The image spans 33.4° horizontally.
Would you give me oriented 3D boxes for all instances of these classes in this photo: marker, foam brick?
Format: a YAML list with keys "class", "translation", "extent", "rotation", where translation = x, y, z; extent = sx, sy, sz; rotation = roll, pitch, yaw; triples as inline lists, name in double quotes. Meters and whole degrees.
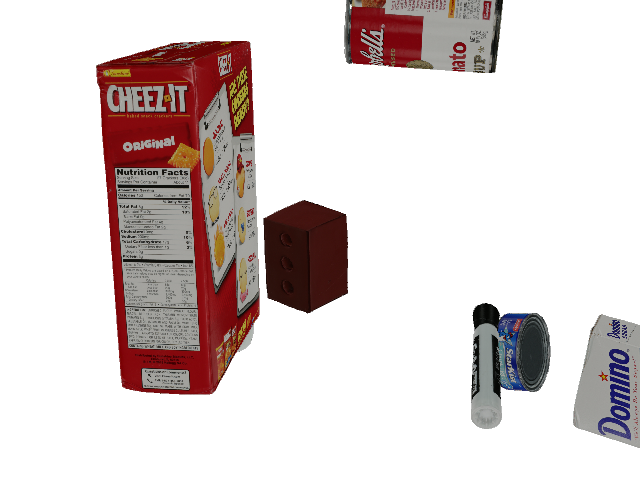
- class: "marker"
  translation: [0.110, 0.079, 0.705]
  extent: [0.020, 0.020, 0.121]
  rotation: [0, 30, 9]
- class: "foam brick"
  translation: [-0.012, 0.013, 0.919]
  extent: [0.053, 0.078, 0.051]
  rotation: [18, 29, 40]

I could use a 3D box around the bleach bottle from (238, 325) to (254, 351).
- class: "bleach bottle"
  translation: [-0.143, 0.032, 1.123]
  extent: [0.102, 0.068, 0.251]
  rotation: [-4, 27, -16]

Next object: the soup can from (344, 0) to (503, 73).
- class: "soup can"
  translation: [0.071, -0.151, 0.728]
  extent: [0.102, 0.068, 0.068]
  rotation: [6, 1, 8]

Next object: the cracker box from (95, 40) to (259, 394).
- class: "cracker box"
  translation: [-0.092, -0.023, 0.734]
  extent: [0.072, 0.214, 0.164]
  rotation: [0, 15, 8]

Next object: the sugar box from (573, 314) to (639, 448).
- class: "sugar box"
  translation: [0.295, 0.129, 0.844]
  extent: [0.176, 0.093, 0.048]
  rotation: [14, 26, 21]

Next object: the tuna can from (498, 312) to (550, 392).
- class: "tuna can"
  translation: [0.218, 0.121, 1.162]
  extent: [0.034, 0.086, 0.086]
  rotation: [-1, -1, 35]
